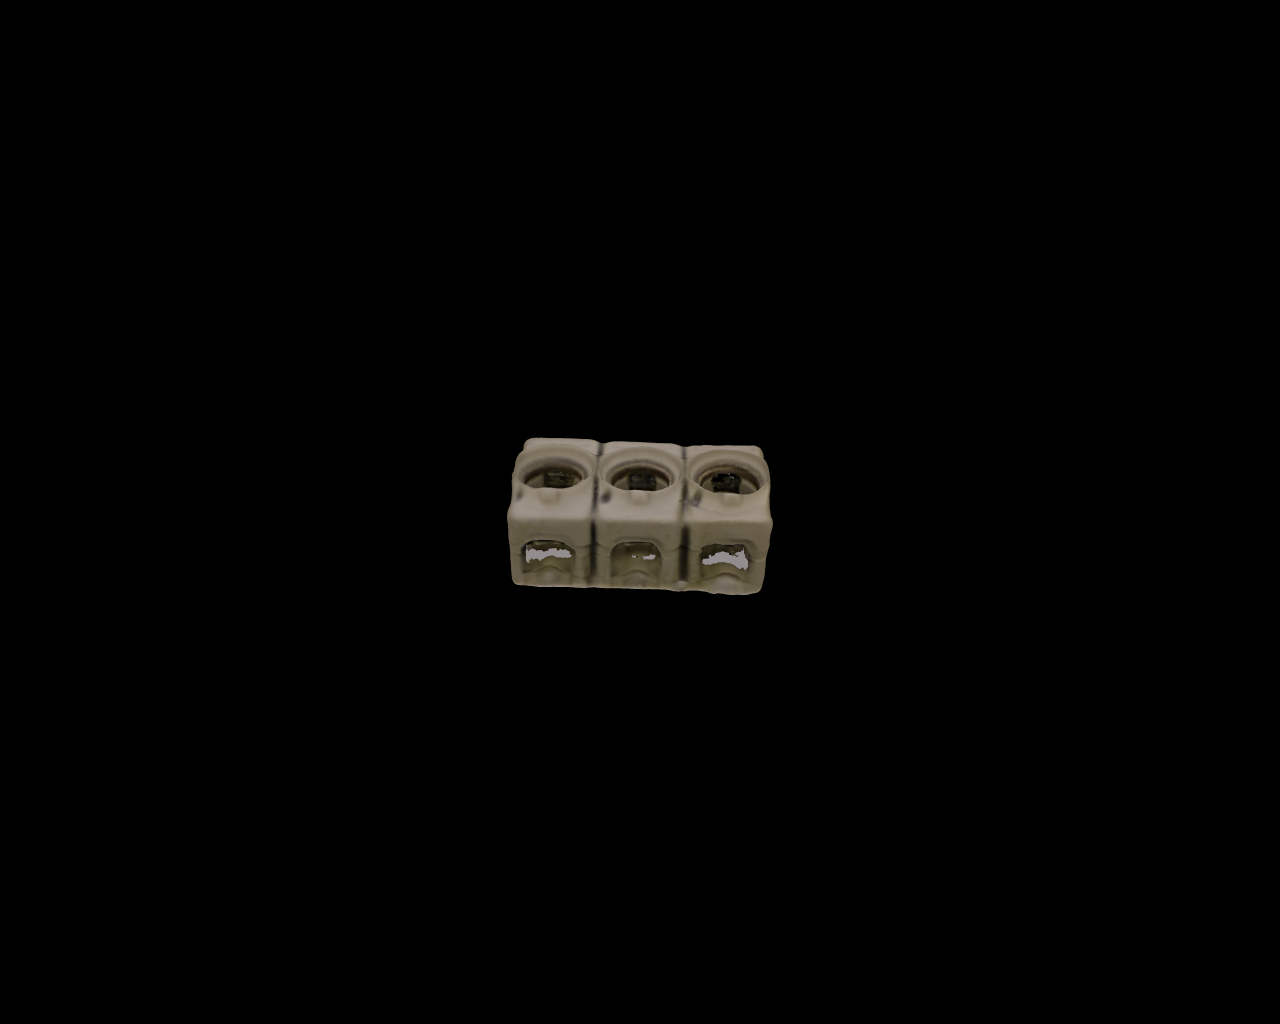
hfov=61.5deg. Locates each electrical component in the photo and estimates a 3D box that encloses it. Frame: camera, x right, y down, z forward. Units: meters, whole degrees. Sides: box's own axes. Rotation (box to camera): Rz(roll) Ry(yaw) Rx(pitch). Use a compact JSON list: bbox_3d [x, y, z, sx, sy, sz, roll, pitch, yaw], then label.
[{"bbox_3d":[0.001,-0.003,0.650,0.150,0.061,0.090,2,36,2],"label":"electrical component"}]
